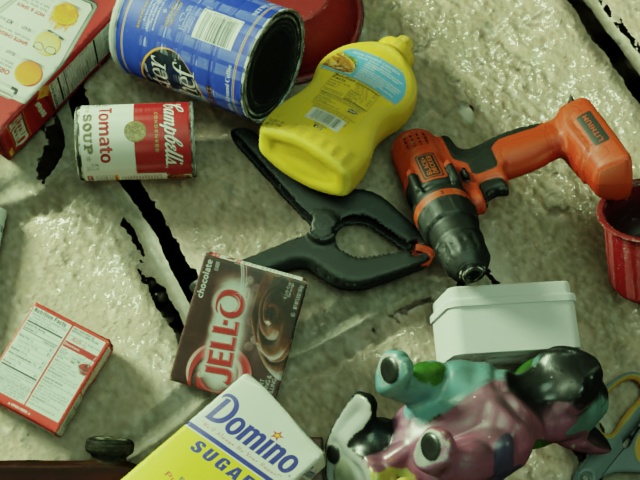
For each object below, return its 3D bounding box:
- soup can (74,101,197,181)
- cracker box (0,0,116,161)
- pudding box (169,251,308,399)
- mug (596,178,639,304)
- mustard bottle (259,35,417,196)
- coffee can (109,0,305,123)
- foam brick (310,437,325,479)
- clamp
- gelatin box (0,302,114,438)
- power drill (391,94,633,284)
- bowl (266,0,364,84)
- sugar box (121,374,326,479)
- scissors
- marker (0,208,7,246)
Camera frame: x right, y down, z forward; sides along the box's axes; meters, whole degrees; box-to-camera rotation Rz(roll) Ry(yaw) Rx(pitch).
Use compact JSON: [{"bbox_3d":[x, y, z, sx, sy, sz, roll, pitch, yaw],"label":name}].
[{"bbox_3d":[-0.161,-0.087,0.939,0.102,0.068,0.068,-2,72,-6],"label":"soup can"},{"bbox_3d":[-0.275,-0.203,0.965,0.164,0.072,0.213,36,72,7],"label":"cracker box"},{"bbox_3d":[-0.067,0.075,0.892,0.090,0.039,0.113,16,90,-2],"label":"pudding box"},{"bbox_3d":[0.295,-0.004,0.944,0.093,0.081,0.117,-2,38,18],"label":"mug"},{"bbox_3d":[0.033,-0.127,0.965,0.096,0.058,0.191,28,55,15],"label":"mustard bottle"},{"bbox_3d":[-0.098,-0.174,0.938,0.140,0.103,0.102,23,69,20],"label":"coffee can"},{"bbox_3d":[-0.023,0.202,0.864,0.051,0.053,0.078,-1,70,-7],"label":"foam brick"},{"bbox_3d":[-0.006,0.001,0.942,0.210,0.036,0.164,19,71,4],"label":"clamp"},{"bbox_3d":[-0.225,0.107,0.886,0.073,0.030,0.089,27,70,5],"label":"gelatin box"},{"bbox_3d":[0.168,-0.049,0.922,0.187,0.057,0.184,-14,45,-4],"label":"power drill"},{"bbox_3d":[-0.035,-0.231,1.009,0.162,0.055,0.162,2,71,-5],"label":"bowl"},{"bbox_3d":[-0.090,0.192,0.810,0.176,0.048,0.093,-41,70,-13],"label":"sugar box"},{"bbox_3d":[0.245,0.208,0.910,0.096,0.016,0.201,30,71,4],"label":"scissors"},{"bbox_3d":[-0.287,0.030,0.911,0.020,0.020,0.121,6,71,-4],"label":"marker"}]
